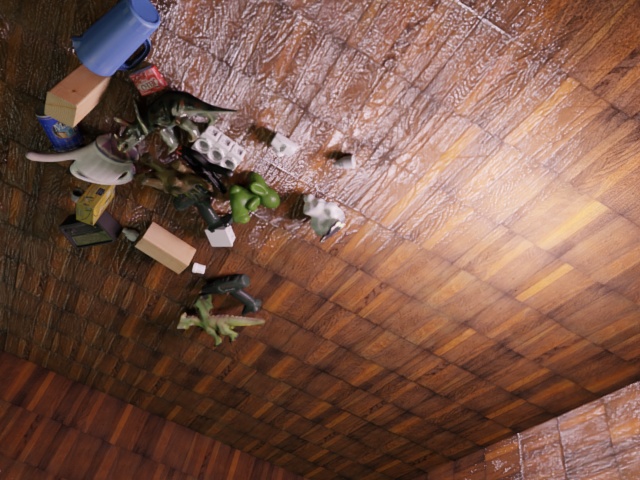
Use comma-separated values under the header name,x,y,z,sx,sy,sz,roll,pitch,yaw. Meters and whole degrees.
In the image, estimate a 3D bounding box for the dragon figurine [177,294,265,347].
name,x,y,z,sx,sy,sz,roll,pitch,yaw
dragon figurine,-0.467,0.341,2.312,0.407,0.125,0.239,-24,115,21

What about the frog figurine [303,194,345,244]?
name,x,y,z,sx,sy,sz,roll,pitch,yaw
frog figurine,0.005,-0.090,1.789,0.161,0.124,0.134,53,144,14

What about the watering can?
name,x,y,z,sx,sy,sz,roll,pitch,yaw
watering can,-0.770,-0.274,1.737,0.221,0.106,0.345,-34,150,28
